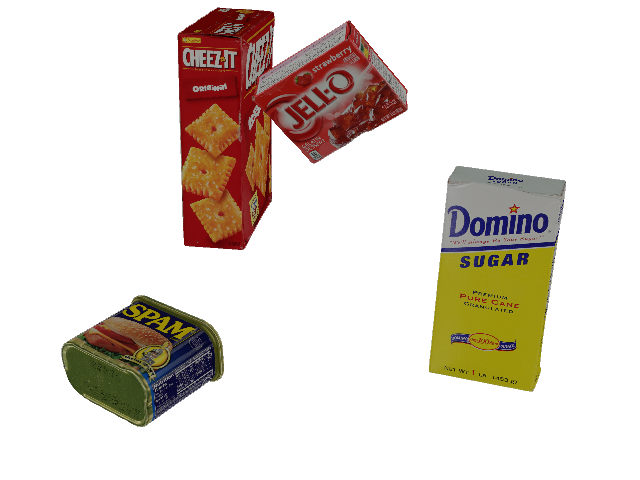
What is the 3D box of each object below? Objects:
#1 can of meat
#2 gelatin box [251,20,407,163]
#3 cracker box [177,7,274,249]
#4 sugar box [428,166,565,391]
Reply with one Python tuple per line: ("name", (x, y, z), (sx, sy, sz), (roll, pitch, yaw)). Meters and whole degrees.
("can of meat", (-0.143, 0.095, 0.852), (0.102, 0.057, 0.083), (19, 34, 33))
("gelatin box", (0.007, -0.105, 0.769), (0.089, 0.030, 0.073), (-28, -55, 26))
("cracker box", (-0.091, -0.118, 1.093), (0.072, 0.214, 0.164), (5, 21, 6))
("sugar box", (0.145, 0.032, 0.884), (0.093, 0.176, 0.048), (9, 24, 15))
